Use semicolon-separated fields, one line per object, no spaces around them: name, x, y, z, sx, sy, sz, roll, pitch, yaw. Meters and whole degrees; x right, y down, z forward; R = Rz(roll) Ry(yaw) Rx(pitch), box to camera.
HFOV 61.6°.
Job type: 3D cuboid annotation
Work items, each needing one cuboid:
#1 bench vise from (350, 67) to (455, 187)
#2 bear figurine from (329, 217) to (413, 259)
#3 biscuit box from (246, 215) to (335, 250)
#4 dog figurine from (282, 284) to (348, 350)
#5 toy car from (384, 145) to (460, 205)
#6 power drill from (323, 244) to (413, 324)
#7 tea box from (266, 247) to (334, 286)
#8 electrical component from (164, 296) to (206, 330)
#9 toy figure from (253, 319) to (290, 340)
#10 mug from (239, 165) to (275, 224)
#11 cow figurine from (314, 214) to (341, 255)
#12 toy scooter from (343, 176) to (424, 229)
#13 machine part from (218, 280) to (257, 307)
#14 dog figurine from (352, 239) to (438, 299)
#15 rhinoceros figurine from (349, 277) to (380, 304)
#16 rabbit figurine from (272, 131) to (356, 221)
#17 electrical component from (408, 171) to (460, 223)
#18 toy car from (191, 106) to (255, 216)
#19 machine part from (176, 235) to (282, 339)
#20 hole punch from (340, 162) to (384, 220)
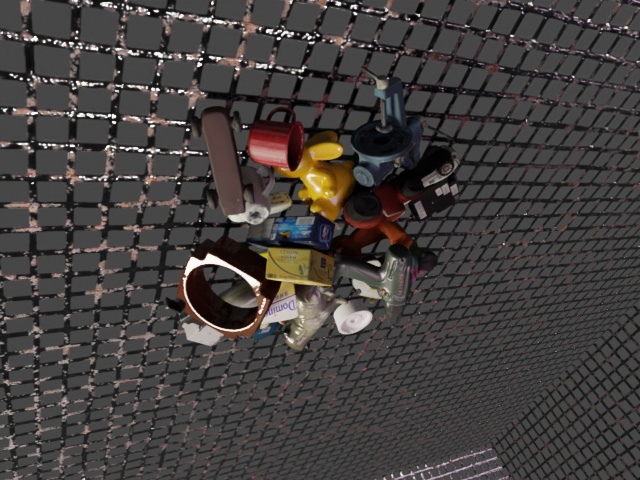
bench vise;0.145;-0.224;1.057;0.224;0.129;0.240;-35;141;-20
bear figurine;0.108;0.012;1.311;0.196;0.132;0.120;-41;157;6
biscuit box;-0.064;-0.014;1.136;0.203;0.059;0.062;0;162;41
dog figurine;-0.048;0.181;1.362;0.172;0.121;0.190;40;90;-31
toy car;0.229;-0.148;1.245;0.202;0.074;0.056;-33;138;7
power drill;0.114;0.104;1.273;0.207;0.086;0.231;14;128;5
tea box;-0.039;0.058;1.144;0.098;0.068;0.169;3;174;16
electrical component;-0.310;0.156;1.265;0.048;0.075;0.119;-34;139;9
toy figure;-0.120;0.215;1.457;0.154;0.064;0.057;-32;104;-2
mug;-0.130;-0.090;1.066;0.109;0.107;0.080;-36;143;14
cow figurine;-0.004;-0.004;1.239;0.068;0.098;0.167;-16;146;-42
toy scooter;0.125;-0.069;1.127;0.184;0.075;0.135;-22;169;-15
machine part;-0.160;0.125;1.316;0.243;0.079;0.079;-30;142;1
dog figurine;0.203;0.069;1.422;0.192;0.108;0.219;-4;-166;31
rhinoceros figurine;0.163;0.118;1.506;0.190;0.073;0.112;2;134;-33
rabbit figurine;-0.012;-0.140;1.083;0.173;0.122;0.162;28;114;-26
electrical component;0.277;-0.117;1.323;0.134;0.058;0.114;-31;144;3
toy car;-0.174;-0.142;0.978;0.089;0.053;0.201;-11;115;-4
machine part;-0.199;0.104;1.181;0.201;0.087;0.201;29;123;1
hole punch;0.092;-0.098;1.210;0.115;0.092;0.142;20;118;-48
